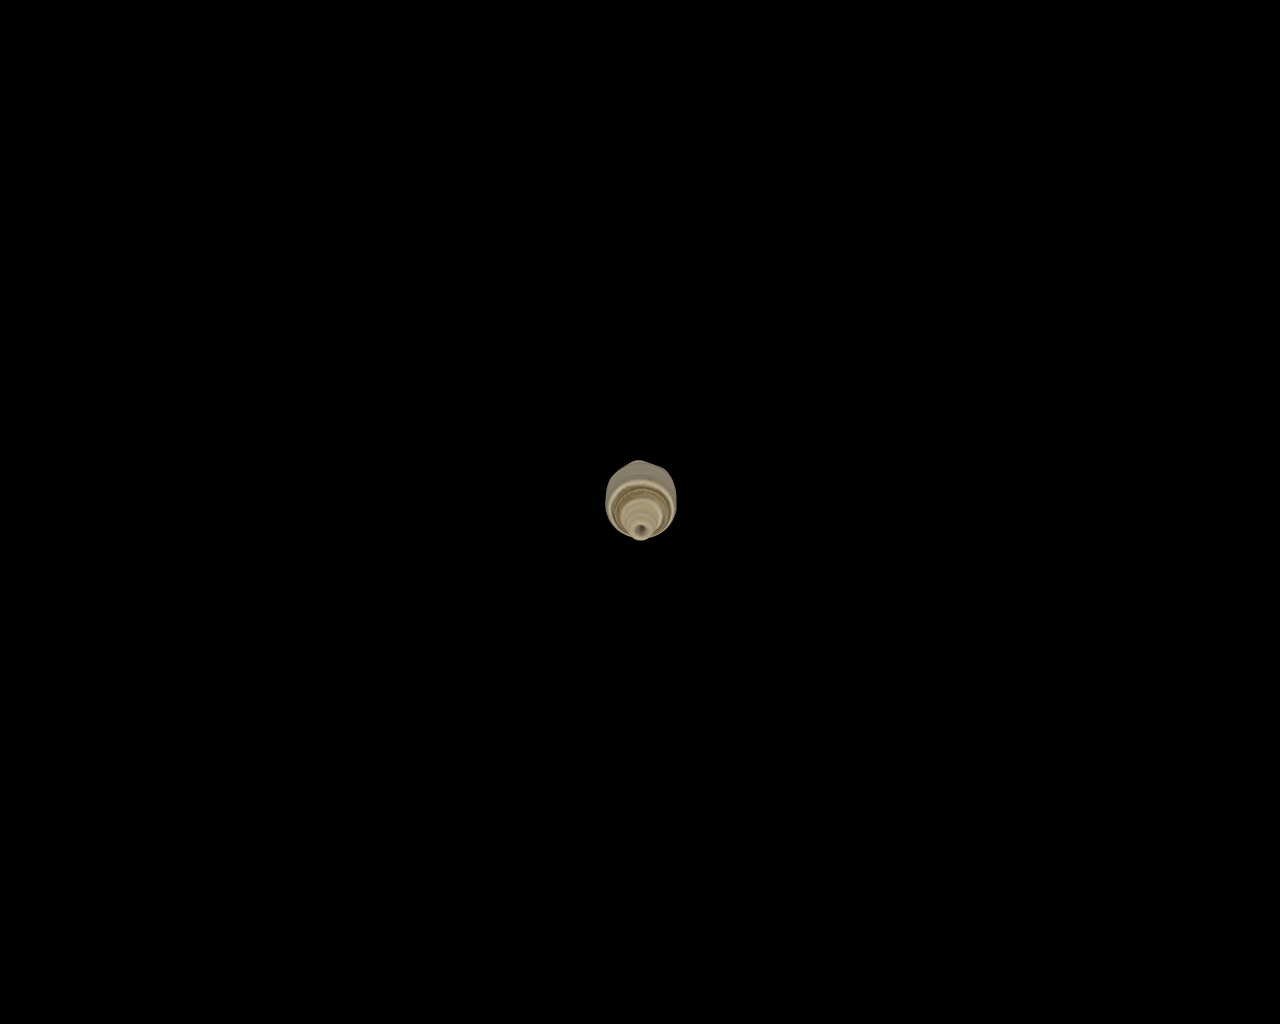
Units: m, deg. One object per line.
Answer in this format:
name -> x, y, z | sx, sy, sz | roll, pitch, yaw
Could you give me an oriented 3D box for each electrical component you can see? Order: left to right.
electrical component -> 0.001, -0.003, 0.650 | 0.043, 0.043, 0.062 | 0, 27, 0
